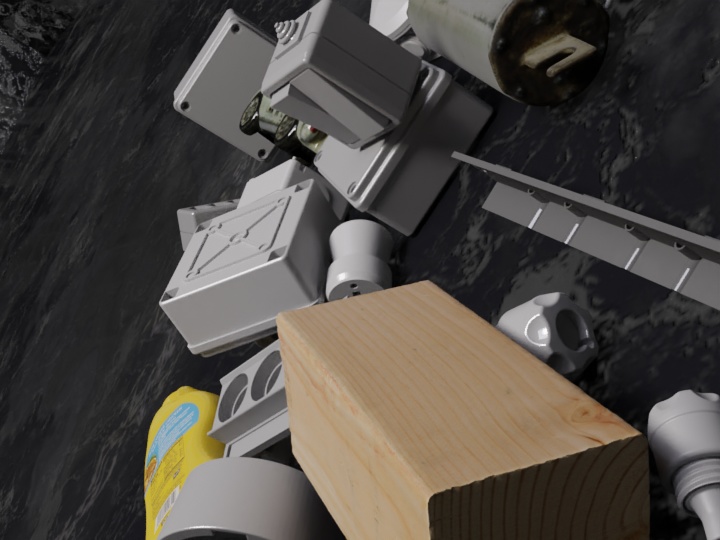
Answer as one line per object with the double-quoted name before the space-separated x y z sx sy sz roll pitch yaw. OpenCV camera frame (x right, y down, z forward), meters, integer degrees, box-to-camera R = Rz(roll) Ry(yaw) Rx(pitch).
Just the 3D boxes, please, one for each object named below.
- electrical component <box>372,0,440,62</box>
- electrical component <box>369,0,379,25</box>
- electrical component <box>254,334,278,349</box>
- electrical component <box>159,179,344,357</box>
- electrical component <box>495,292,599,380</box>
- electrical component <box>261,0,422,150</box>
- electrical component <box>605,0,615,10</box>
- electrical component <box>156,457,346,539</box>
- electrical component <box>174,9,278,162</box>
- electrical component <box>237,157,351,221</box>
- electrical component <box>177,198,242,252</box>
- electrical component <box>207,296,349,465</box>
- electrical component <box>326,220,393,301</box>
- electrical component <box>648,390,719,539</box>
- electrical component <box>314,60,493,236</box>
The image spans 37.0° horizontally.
"electrical component" 0.050 -0.208 0.854 0.080 0.051 0.080 -43 30 33
"electrical component" 0.023 -0.196 0.908 0.044 0.044 0.065 -9 60 59
"electrical component" -0.065 0.040 0.813 0.062 0.043 0.043 5 68 64
"electrical component" -0.074 -0.002 0.772 0.109 0.056 0.108 -20 29 22
"electrical component" 0.084 0.039 0.535 0.062 0.043 0.043 -31 37 48
"electrical component" -0.018 -0.127 0.704 0.062 0.096 0.061 -21 46 54
"electrical component" 0.153 -0.191 0.640 0.079 0.043 0.077 97 149 -58
"electrical component" -0.057 0.149 0.612 0.108 0.108 0.060 -36 28 41
"electrical component" -0.112 -0.182 1.063 0.108 0.109 0.056 -54 23 13
"electrical component" -0.062 -0.040 0.871 0.096 0.062 0.061 -18 48 56
"electrical component" -0.108 -0.021 0.934 0.047 0.083 0.075 12 112 64
"electrical component" -0.037 0.080 0.694 0.121 0.063 0.078 -35 35 42
"electrical component" 0.000 0.000 0.732 0.045 0.045 0.055 -41 32 36
"electrical component" 0.132 0.078 0.413 0.035 0.035 0.061 -43 32 33
"electrical component" 0.028 -0.094 0.767 0.108 0.056 0.108 -57 25 8
